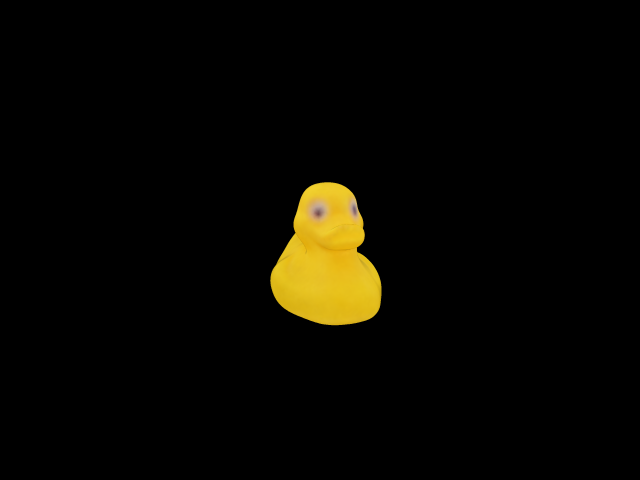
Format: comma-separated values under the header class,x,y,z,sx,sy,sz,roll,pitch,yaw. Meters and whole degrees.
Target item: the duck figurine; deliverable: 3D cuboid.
class,x,y,z,sx,sy,sz,roll,pitch,yaw
duck figurine,0.004,0.001,0.400,0.078,0.086,0.104,-6,17,-18
